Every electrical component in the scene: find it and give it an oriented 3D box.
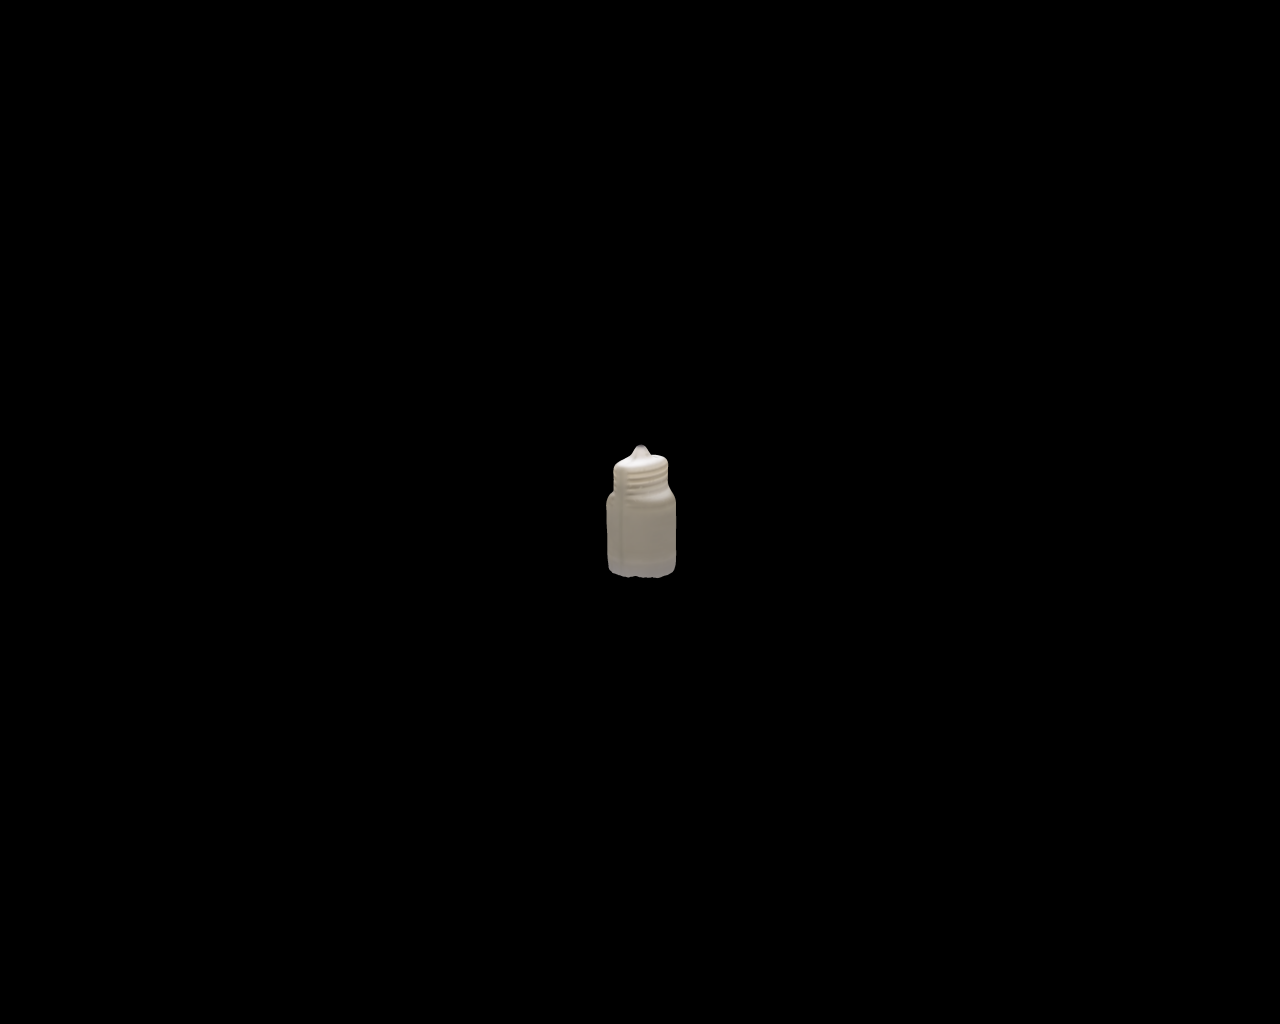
[{"bbox_3d":[0.001,-0.003,0.650,0.043,0.080,0.043,0,15,0],"label":"electrical component"}]
